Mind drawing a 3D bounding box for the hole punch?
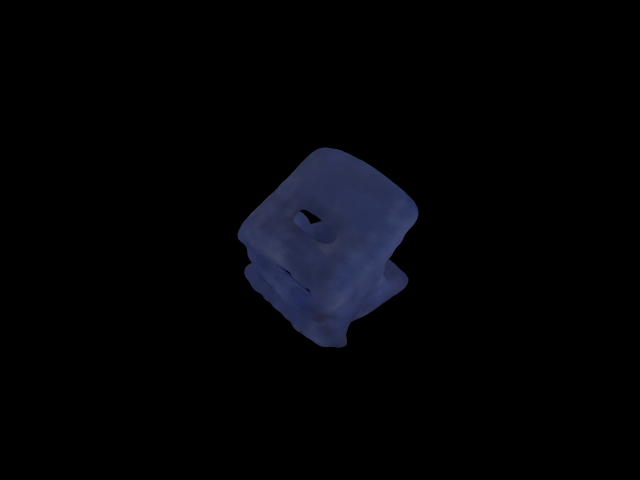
[{"bbox_3d":[0.004,0.001,0.400,0.101,0.091,0.108,-31,50,-30],"label":"hole punch"}]
